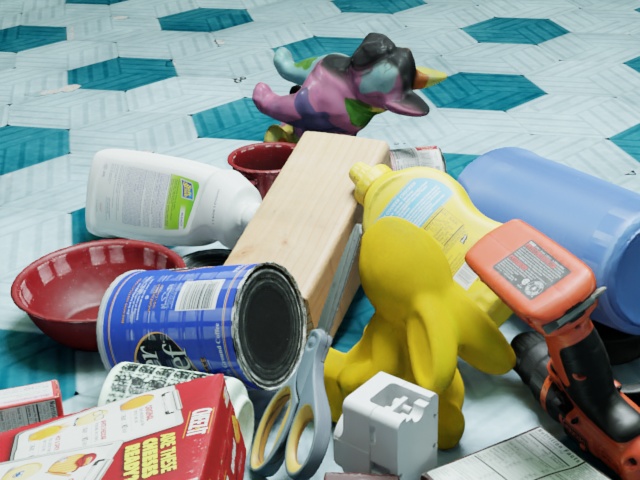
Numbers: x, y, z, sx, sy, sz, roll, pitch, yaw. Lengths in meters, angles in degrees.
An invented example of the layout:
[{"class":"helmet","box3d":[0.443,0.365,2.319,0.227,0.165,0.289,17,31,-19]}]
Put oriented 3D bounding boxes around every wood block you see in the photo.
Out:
[{"class":"wood block","box3d":[-0.006,0.001,0.990,0.090,0.091,0.205,10,48,22]}]

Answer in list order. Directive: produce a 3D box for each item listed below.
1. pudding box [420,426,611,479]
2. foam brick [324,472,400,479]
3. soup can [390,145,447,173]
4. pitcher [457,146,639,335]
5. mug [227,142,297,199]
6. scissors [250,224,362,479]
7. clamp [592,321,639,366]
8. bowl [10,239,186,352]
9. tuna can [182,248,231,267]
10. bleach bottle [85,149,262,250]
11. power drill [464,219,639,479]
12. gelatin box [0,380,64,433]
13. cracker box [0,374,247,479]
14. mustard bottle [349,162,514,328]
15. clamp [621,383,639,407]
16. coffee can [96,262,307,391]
[{"class":"pudding box","box3d":[0.140,0.181,0.743,0.113,0.039,0.090,-14,27,-27]},{"class":"foam brick","box3d":[0.026,0.197,0.703,0.053,0.051,0.078,1,26,5]},{"class":"soup can","box3d":[0.089,-0.072,1.229,0.102,0.068,0.068,-6,26,-8]},{"class":"pitcher","box3d":[0.234,-0.001,0.959,0.149,0.145,0.243,-42,25,-8]},{"class":"mug","box3d":[-0.060,-0.051,1.181,0.093,0.081,0.117,10,28,23]},{"class":"scissors","box3d":[0.004,0.090,0.783,0.016,0.202,0.096,24,5,-29]},{"class":"clamp","box3d":[0.284,0.077,0.940,0.171,0.039,0.120,-23,21,-27]},{"class":"bowl","box3d":[-0.203,0.058,0.999,0.162,0.055,0.162,-2,26,1]},{"class":"tuna can","box3d":[-0.105,0.041,1.051,0.086,0.034,0.086,-2,26,1]},{"class":"bleach bottle","box3d":[-0.142,-0.032,1.093,0.251,0.102,0.067,14,12,42]},{"class":"power drill","box3d":[0.174,0.075,0.789,0.057,0.187,0.185,-37,33,-6]},{"class":"gelatin box","box3d":[-0.234,0.149,0.796,0.089,0.073,0.030,-10,25,-15]},{"class":"cracker box","box3d":[-0.159,0.170,0.676,0.214,0.072,0.164,-15,14,4]},{"class":"mustard bottle","box3d":[0.094,-0.007,0.912,0.192,0.096,0.058,42,6,28]},{"class":"clamp","box3d":[0.340,0.125,0.797,0.210,0.036,0.165,-23,32,-3]},{"class":"coffee can","box3d":[-0.096,0.072,0.872,0.141,0.103,0.102,-5,22,31]}]
